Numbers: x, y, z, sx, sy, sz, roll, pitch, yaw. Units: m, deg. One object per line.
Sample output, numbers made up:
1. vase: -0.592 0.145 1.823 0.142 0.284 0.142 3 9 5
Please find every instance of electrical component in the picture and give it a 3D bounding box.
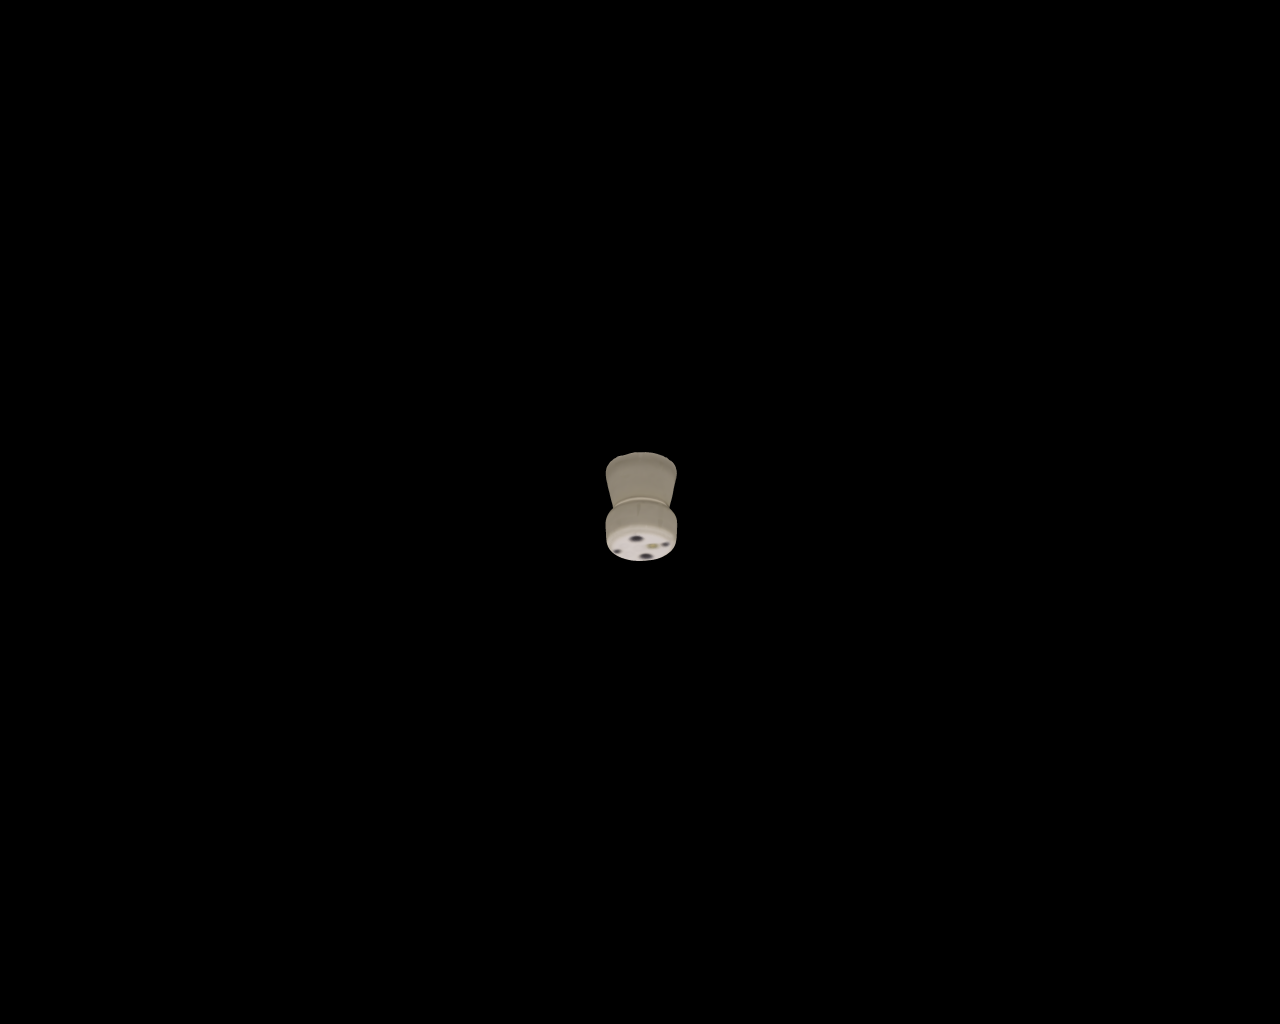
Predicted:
1. electrical component: 0.001 -0.003 0.650 0.045 0.055 0.044 0 -30 0
